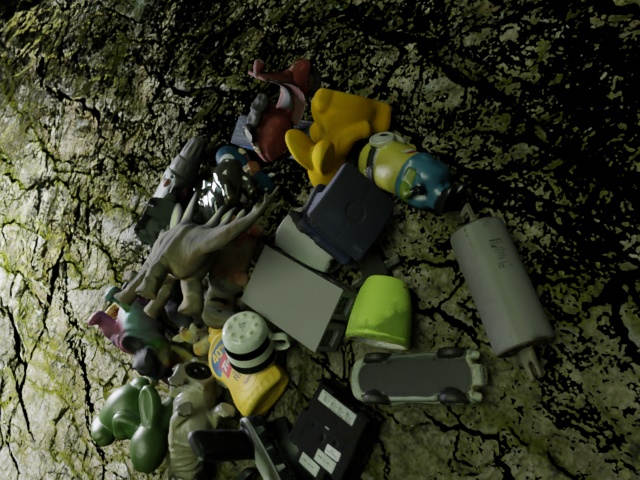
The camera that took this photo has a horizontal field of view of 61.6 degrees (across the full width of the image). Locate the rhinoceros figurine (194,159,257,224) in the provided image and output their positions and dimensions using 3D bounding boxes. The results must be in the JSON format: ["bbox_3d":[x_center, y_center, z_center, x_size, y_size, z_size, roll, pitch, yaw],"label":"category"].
[{"bbox_3d":[-0.194,-0.075,1.023,0.112,0.073,0.190,52,139,11],"label":"rhinoceros figurine"}]

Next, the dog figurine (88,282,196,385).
[{"bbox_3d":[-0.342,0.188,1.083,0.219,0.191,0.108,42,103,1],"label":"dog figurine"}]

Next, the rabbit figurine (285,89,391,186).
[{"bbox_3d":[0.026,-0.151,0.873,0.122,0.162,0.173,23,110,27],"label":"rabbit figurine"}]

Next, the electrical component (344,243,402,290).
[{"bbox_3d":[0.083,0.037,0.843,0.094,0.021,0.063,-35,59,26],"label":"electrical component"}]

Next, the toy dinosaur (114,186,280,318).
[{"bbox_3d":[-0.224,0.021,0.895,0.472,0.105,0.198,-12,54,47],"label":"toy dinosaur"}]

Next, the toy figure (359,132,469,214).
[{"bbox_3d":[0.131,-0.097,0.807,0.180,0.082,0.089,43,102,34],"label":"toy figure"}]

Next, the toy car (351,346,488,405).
[{"bbox_3d":[0.133,0.190,0.744,0.202,0.056,0.073,-12,64,33],"label":"toy car"}]

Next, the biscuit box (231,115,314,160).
[{"bbox_3d":[-0.076,-0.189,1.000,0.203,0.059,0.062,17,89,38],"label":"biscuit box"}]

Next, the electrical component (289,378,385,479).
[{"bbox_3d":[0.020,0.291,0.801,0.115,0.058,0.134,30,97,40],"label":"electrical component"}]

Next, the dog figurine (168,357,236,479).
[{"bbox_3d":[-0.233,0.331,0.969,0.172,0.121,0.190,-103,31,-62],"label":"dog figurine"}]

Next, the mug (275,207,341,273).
[{"bbox_3d":[-0.002,-0.003,0.889,0.107,0.080,0.109,40,97,25],"label":"mug"}]

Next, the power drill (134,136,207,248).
[{"bbox_3d":[-0.304,-0.091,1.091,0.232,0.086,0.207,-55,25,21],"label":"power drill"}]

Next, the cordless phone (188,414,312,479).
[{"bbox_3d":[-0.106,0.333,0.805,0.088,0.184,0.147,-47,55,12],"label":"cordless phone"}]

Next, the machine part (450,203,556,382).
[{"bbox_3d":[0.231,0.059,0.689,0.079,0.079,0.243,-29,62,28],"label":"machine part"}]

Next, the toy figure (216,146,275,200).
[{"bbox_3d":[-0.146,-0.131,1.043,0.155,0.058,0.064,39,141,36],"label":"toy figure"}]

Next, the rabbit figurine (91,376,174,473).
[{"bbox_3d":[-0.322,0.348,1.003,0.170,0.121,0.159,36,93,46],"label":"rabbit figurine"}]

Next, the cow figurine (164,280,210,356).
[{"bbox_3d":[-0.255,0.139,1.026,0.068,0.098,0.167,-36,58,17],"label":"cow figurine"}]

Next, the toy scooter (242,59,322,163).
[{"bbox_3d":[-0.077,-0.223,0.886,0.075,0.135,0.183,30,98,36],"label":"toy scooter"}]

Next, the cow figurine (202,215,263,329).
[{"bbox_3d":[-0.170,0.066,0.979,0.127,0.085,0.195,134,150,-66],"label":"cow figurine"}]

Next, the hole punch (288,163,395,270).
[{"bbox_3d":[0.040,-0.038,0.808,0.092,0.142,0.116,-31,25,43],"label":"hole punch"}]
